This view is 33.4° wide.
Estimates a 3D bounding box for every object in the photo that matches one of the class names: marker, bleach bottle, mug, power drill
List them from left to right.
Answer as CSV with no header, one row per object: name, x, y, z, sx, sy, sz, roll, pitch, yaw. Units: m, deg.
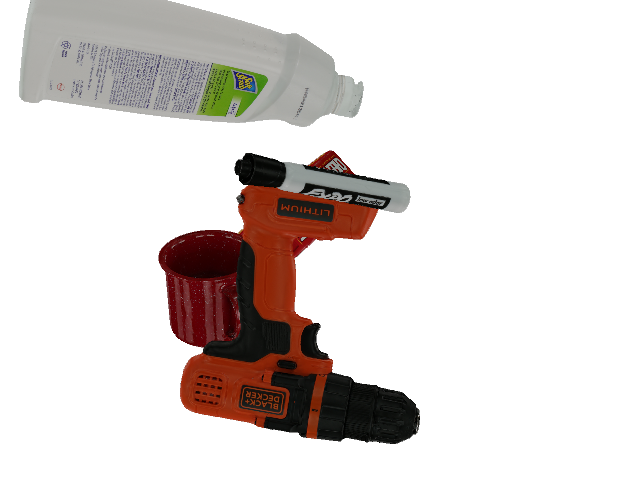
bleach bottle,-0.093,-0.128,0.805,0.250,0.068,0.103,11,-33,-13
mug,-0.097,0.052,1.002,0.093,0.081,0.117,-18,35,-29
power drill,-0.006,0.056,0.810,0.184,0.187,0.057,9,0,3
marker,0.002,-0.034,0.641,0.120,0.020,0.020,9,-5,-34

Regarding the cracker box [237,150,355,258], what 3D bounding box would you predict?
cracker box,-0.062,0.001,1.245,0.214,0.072,0.164,-42,2,28
